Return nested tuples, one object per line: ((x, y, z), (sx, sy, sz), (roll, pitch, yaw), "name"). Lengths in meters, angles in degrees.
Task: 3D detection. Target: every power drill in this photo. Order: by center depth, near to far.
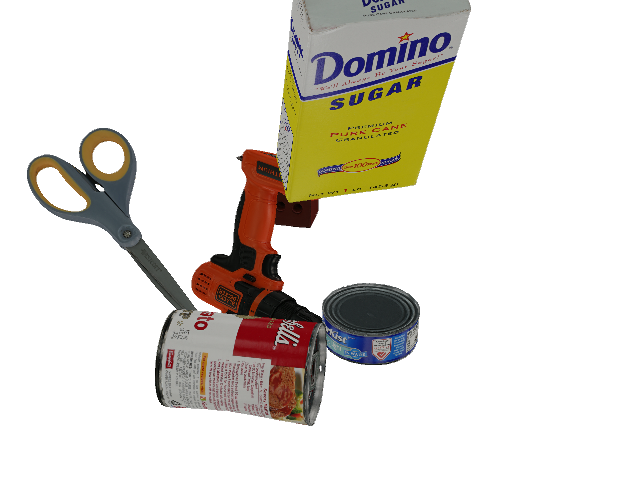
((-0.048, 0.008, 1.137), (0.185, 0.188, 0.057), (23, 9, 34), "power drill")

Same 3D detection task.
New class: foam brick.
((-0.044, -0.053, 1.345), (0.078, 0.053, 0.051), (6, 29, 11), "foam brick")

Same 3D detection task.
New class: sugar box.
((0.026, -0.090, 0.648), (0.093, 0.048, 0.176), (-9, -26, -10), "sugar box")

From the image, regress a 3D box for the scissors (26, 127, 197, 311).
((-0.146, -0.021, 0.850), (0.202, 0.096, 0.016), (33, -20, 17), "scissors")

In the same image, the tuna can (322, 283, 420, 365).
((0.044, 0.073, 0.937), (0.086, 0.034, 0.086), (1, 28, -1), "tuna can")

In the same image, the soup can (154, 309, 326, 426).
((-0.051, 0.083, 0.709), (0.102, 0.068, 0.068), (5, 1, 9), "soup can")
